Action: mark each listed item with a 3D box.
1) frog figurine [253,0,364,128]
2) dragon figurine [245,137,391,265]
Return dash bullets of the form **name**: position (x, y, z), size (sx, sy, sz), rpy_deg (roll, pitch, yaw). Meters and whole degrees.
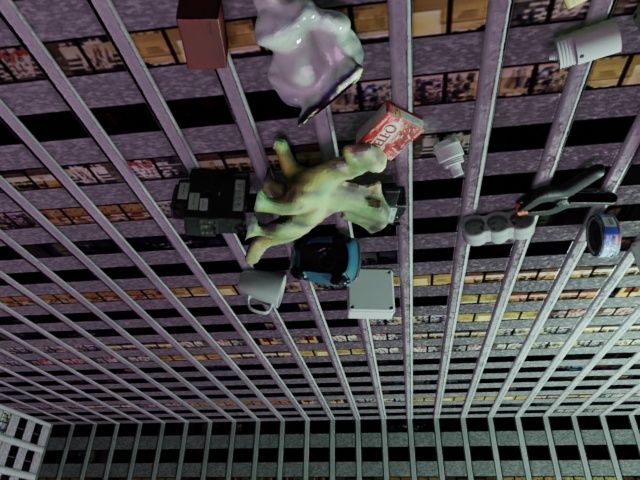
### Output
- **frog figurine**: position (-0.024, -0.248, 0.660), size (0.159, 0.125, 0.135), rpy_deg (52, 141, -7)
- **dragon figurine**: position (0.003, -0.046, 0.909), size (0.242, 0.125, 0.401), rpy_deg (13, 146, -7)
